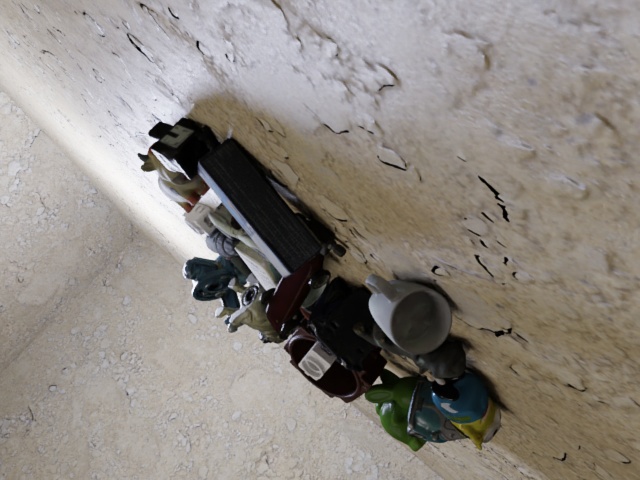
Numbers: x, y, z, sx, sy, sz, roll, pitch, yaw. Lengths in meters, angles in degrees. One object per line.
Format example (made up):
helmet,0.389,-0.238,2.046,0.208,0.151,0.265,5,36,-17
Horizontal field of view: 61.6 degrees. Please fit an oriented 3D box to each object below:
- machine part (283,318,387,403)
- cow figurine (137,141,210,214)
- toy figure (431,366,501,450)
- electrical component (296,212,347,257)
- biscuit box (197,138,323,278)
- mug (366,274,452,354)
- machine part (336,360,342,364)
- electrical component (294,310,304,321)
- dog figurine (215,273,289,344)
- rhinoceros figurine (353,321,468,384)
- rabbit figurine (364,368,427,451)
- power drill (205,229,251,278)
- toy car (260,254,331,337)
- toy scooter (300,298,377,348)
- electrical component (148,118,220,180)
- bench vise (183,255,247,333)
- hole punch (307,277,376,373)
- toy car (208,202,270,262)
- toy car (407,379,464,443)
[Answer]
machine part,0.029,0.253,1.179,0.201,0.087,0.201,40,143,4
cow figurine,-0.257,-0.121,0.966,0.127,0.085,0.195,37,166,-10
toy figure,0.226,0.252,0.841,0.180,0.082,0.089,47,174,-37
electrical component,-0.002,-0.002,0.786,0.094,0.021,0.063,37,164,12
biscuit box,-0.086,-0.044,0.750,0.202,0.063,0.059,51,163,-2
mug,0.097,0.084,0.683,0.109,0.081,0.107,38,174,-16
machine part,0.003,0.227,1.311,0.243,0.079,0.079,39,165,10
electrical component,-0.048,0.156,1.189,0.045,0.102,0.078,19,124,26
dog figurine,-0.111,0.170,1.211,0.190,0.121,0.172,37,163,-31
rhinoceros figurine,0.132,0.151,0.795,0.112,0.073,0.190,50,163,-24
rabbit figurine,0.187,0.341,1.160,0.159,0.121,0.170,29,139,21
power drill,-0.180,0.055,1.269,0.207,0.086,0.232,45,166,-30
toy car,-0.042,0.081,0.907,0.089,0.053,0.202,49,135,25
toy scooter,0.042,0.161,1.045,0.184,0.075,0.135,30,163,22
electrical component,-0.211,-0.142,0.804,0.119,0.075,0.047,20,154,42
bench vise,-0.243,0.134,1.392,0.223,0.129,0.241,30,-151,-56
hole punch,0.043,0.137,0.909,0.142,0.116,0.092,50,171,-28
toy car,-0.110,-0.025,0.882,0.202,0.073,0.056,25,159,45
toy car,0.236,0.333,1.007,0.103,0.109,0.161,3,151,39
